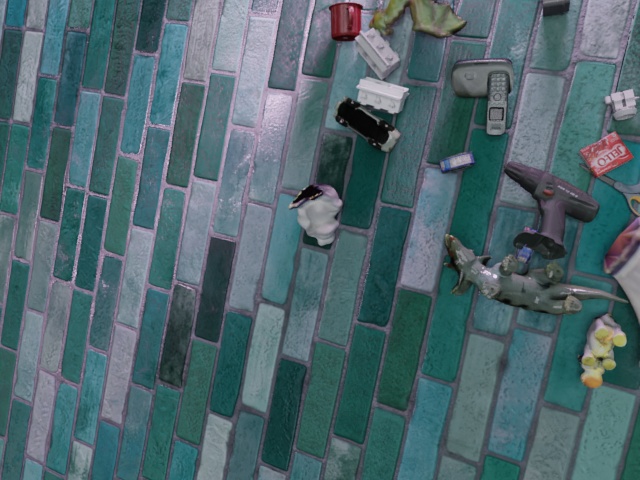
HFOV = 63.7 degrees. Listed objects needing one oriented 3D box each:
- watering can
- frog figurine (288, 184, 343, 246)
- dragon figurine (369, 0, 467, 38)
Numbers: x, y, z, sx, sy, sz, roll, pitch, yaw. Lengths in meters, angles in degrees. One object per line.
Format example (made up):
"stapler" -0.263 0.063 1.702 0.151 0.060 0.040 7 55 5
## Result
"watering can" 0.735 0.097 1.136 0.226 0.104 0.344 34 102 17
"frog figurine" 0.004 -0.072 1.422 0.137 0.125 0.157 -31 117 11
"dragon figurine" 0.304 -0.635 1.301 0.408 0.124 0.241 -11 100 24
